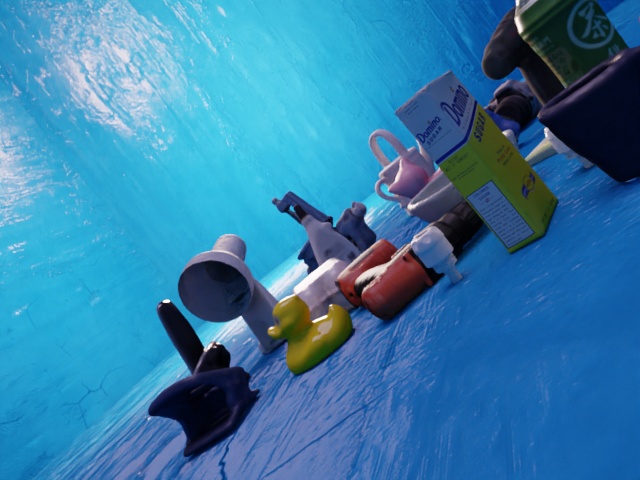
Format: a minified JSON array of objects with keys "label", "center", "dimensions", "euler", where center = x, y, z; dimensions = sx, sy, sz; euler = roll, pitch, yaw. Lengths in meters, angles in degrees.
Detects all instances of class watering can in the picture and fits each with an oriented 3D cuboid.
[{"label":"watering can","center":[0.181,-0.160,1.236],"dimensions":[0.173,0.194,0.100],"euler":[-42,5,-41]}]

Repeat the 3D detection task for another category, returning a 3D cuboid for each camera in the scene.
[{"label":"camera","center":[0.407,-0.283,1.249],"dimensions":[0.143,0.101,0.137],"euler":[-36,5,42]}]

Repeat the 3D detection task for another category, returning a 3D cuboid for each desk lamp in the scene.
[{"label":"desk lamp","center":[-0.129,0.093,1.002],"dimensions":[0.118,0.213,0.203],"euler":[-37,4,18]}]

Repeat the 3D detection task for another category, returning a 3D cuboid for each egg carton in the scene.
[{"label":"egg carton","center":[0.013,0.080,0.877],"dimensions":[0.107,0.069,0.150],"euler":[-39,3,-4]}]

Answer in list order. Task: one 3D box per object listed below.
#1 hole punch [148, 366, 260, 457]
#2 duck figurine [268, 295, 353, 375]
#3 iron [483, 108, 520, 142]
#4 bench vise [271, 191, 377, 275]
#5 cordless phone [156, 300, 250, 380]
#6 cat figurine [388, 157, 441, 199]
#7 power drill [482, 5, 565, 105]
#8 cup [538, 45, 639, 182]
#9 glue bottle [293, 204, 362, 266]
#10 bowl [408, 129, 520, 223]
[{"label":"hole punch","center":[-0.150,0.207,0.742],"dimensions":[0.108,0.091,0.101],"euler":[-37,4,24]},{"label":"duck figurine","center":[-0.018,0.107,0.718],"dimensions":[0.104,0.086,0.077],"euler":[-38,4,17]},{"label":"iron","center":[0.276,-0.195,1.128],"dimensions":[0.119,0.141,0.258],"euler":[-39,3,-10]},{"label":"bench vise","center":[0.007,-0.039,1.250],"dimensions":[0.207,0.220,0.121],"euler":[-38,4,16]},{"label":"cordless phone","center":[-0.200,0.177,0.871],"dimensions":[0.094,0.185,0.147],"euler":[-39,4,-4]},{"label":"cat figurine","center":[0.197,-0.113,1.074],"dimensions":[0.127,0.118,0.067],"euler":[-37,4,28]},{"label":"power drill","center":[0.391,-0.322,1.026],"dimensions":[0.230,0.208,0.075],"euler":[-41,4,-32]},{"label":"cup","center":[0.261,-0.106,0.485],"dimensions":[0.117,0.095,0.092],"euler":[-36,4,37]},{"label":"glue bottle","center":[0.010,0.004,1.049],"dimensions":[0.078,0.173,0.037],"euler":[-39,4,-10]},{"label":"bowl","center":[0.203,-0.067,0.760],"dimensions":[0.167,0.075,0.167],"euler":[-38,3,3]}]
